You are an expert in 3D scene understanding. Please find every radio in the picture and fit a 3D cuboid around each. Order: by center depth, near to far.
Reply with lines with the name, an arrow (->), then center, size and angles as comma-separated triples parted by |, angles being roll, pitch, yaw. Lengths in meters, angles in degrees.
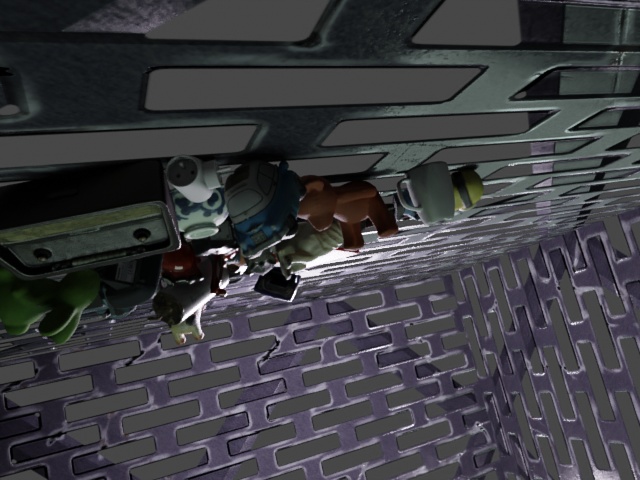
radio -> -0.305, -0.022, 0.699 | 0.230, 0.073, 0.131 | -11, 150, -6

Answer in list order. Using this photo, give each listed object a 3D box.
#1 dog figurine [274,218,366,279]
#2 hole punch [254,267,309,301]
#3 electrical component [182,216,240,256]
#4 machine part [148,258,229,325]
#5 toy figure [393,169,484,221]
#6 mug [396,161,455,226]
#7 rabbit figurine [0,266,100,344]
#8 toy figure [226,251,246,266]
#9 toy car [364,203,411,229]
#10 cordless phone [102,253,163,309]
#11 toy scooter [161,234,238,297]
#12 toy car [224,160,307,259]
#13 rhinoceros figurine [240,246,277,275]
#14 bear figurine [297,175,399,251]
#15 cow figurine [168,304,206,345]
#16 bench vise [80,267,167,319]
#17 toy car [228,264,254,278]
dog figurine -> -0.001, 0.000, 1.147 | 0.191, 0.121, 0.172 | -17, 178, -12
hole punch -> -0.108, 0.099, 1.422 | 0.142, 0.092, 0.116 | 14, -173, 5
electrical component -> -0.204, -0.010, 0.958 | 0.048, 0.075, 0.119 | -23, 169, 38
machine part -> -0.266, 0.104, 1.122 | 0.079, 0.079, 0.243 | -20, -168, 31
toy figure -> 0.237, -0.087, 1.077 | 0.180, 0.082, 0.089 | -11, 171, 0
mug -> 0.199, -0.081, 0.990 | 0.109, 0.107, 0.081 | -10, 167, -25
rabbit figurine -> -0.493, 0.104, 0.984 | 0.170, 0.159, 0.121 | -9, 159, -4
toy figure -> -0.181, 0.038, 1.275 | 0.064, 0.058, 0.154 | -29, 158, 29
toy car -> 0.116, -0.049, 1.194 | 0.202, 0.053, 0.089 | -16, 175, 33
cordless phone -> -0.334, 0.066, 0.951 | 0.089, 0.146, 0.184 | 10, 147, -19
toy scooter -> -0.244, 0.052, 1.067 | 0.184, 0.135, 0.075 | -5, 167, -30
toy car -> -0.089, -0.056, 0.760 | 0.109, 0.162, 0.102 | -27, 121, 23
rhinoceros figurine -> -0.129, 0.017, 1.077 | 0.073, 0.112, 0.190 | -8, 161, -6
bear figurine -> 0.027, -0.048, 0.913 | 0.120, 0.132, 0.196 | -24, 171, 37
cow figurine -> -0.331, 0.140, 1.312 | 0.086, 0.195, 0.127 | -9, 134, 3
bench vise -> -0.417, 0.099, 1.168 | 0.224, 0.128, 0.240 | -24, -174, 11
toy car -> -0.249, 0.078, 1.403 | 0.202, 0.056, 0.073 | -21, 160, 30
